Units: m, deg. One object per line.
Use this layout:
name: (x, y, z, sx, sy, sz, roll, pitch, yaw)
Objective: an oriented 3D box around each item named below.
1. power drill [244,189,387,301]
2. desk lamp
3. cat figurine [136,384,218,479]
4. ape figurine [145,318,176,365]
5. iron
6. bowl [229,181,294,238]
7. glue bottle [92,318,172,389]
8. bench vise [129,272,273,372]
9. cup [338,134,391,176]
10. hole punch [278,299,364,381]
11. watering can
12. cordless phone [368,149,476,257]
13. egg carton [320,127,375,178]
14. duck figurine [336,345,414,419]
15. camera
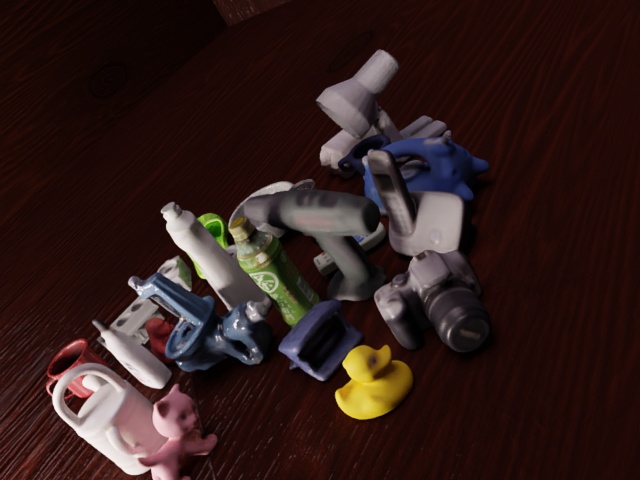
power drill: (0.008, 0.003, 0.914, 0.228, 0.209, 0.076, -7, 40, 38)
desk lamp: (0.122, -0.265, 1.181, 0.203, 0.214, 0.117, -36, 31, -4)
cat figurine: (-0.213, 0.278, 0.823, 0.067, 0.118, 0.128, -3, 42, 41)
ape figurine: (-0.285, 0.180, 1.055, 0.076, 0.092, 0.077, -24, 32, 16)
iron: (0.155, -0.121, 1.017, 0.257, 0.142, 0.119, -2, 43, 42)
bowl: (-0.108, -0.046, 1.225, 0.167, 0.075, 0.167, -24, 32, 16)
glue bottle: (-0.338, 0.195, 1.004, 0.077, 0.173, 0.037, -4, 42, 40)
bench vise: (-0.191, 0.115, 0.933, 0.207, 0.220, 0.121, -28, 31, 9)
cup: (0.103, -0.143, 1.144, 0.117, 0.095, 0.091, -20, 33, 22)
hole punch: (-0.010, 0.140, 0.854, 0.109, 0.091, 0.100, -46, 33, -20)
watering can: (-0.325, 0.262, 0.876, 0.172, 0.194, 0.101, 2, 46, 45)
cordless phone: (0.150, -0.060, 0.893, 0.147, 0.185, 0.094, 5, 48, 47)
egg carton: (0.074, -0.207, 1.286, 0.150, 0.070, 0.107, -41, 31, -13)
duck figurine: (0.060, 0.176, 0.742, 0.104, 0.086, 0.077, -31, 31, 4)
camera: (0.155, 0.087, 0.764, 0.143, 0.101, 0.136, -31, 31, 5)
